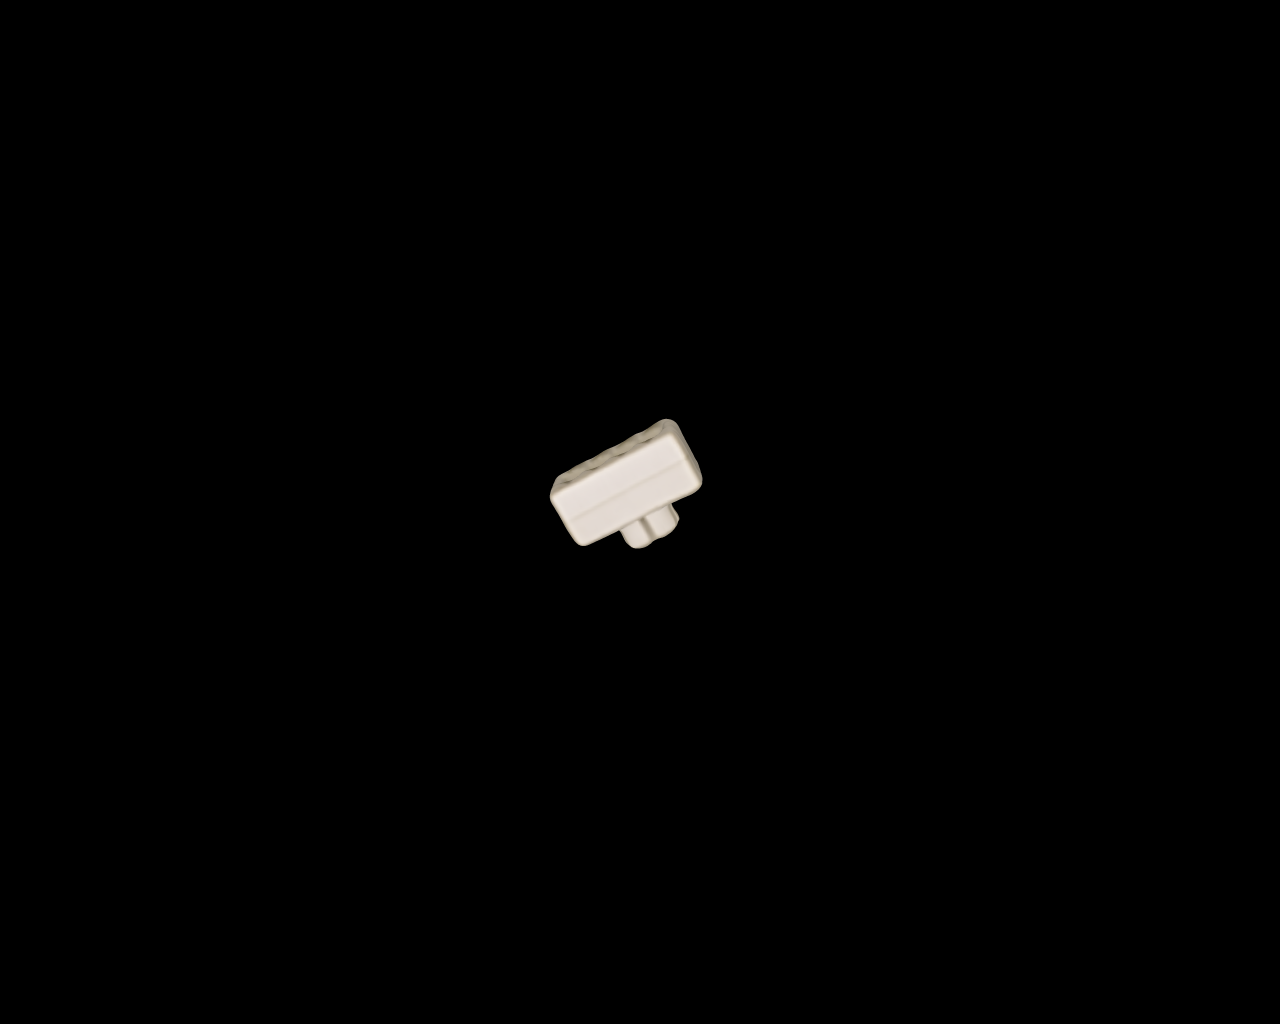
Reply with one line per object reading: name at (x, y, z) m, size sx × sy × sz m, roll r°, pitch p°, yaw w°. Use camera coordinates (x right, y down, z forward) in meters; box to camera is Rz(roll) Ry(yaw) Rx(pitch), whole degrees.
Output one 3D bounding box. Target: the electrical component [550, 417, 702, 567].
electrical component at (0.001, -0.003, 0.650) m, size 0.083 × 0.075 × 0.047 m, roll -27°, pitch 14°, yaw 7°
